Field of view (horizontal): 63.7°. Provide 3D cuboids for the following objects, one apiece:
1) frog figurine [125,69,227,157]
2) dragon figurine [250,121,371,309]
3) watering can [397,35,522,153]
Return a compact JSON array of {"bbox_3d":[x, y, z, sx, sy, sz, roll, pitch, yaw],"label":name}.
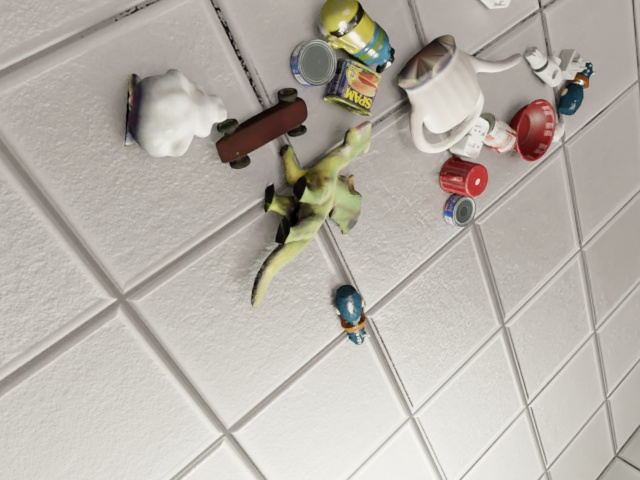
[{"bbox_3d":[-0.225,-0.200,0.826,0.159,0.122,0.138,1,85,-22],"label":"frog figurine"},{"bbox_3d":[0.003,-0.052,1.041,0.242,0.124,0.406,6,109,-44],"label":"dragon figurine"},{"bbox_3d":[0.304,-0.356,1.138,0.350,0.105,0.221,-49,124,-10],"label":"watering can"}]
